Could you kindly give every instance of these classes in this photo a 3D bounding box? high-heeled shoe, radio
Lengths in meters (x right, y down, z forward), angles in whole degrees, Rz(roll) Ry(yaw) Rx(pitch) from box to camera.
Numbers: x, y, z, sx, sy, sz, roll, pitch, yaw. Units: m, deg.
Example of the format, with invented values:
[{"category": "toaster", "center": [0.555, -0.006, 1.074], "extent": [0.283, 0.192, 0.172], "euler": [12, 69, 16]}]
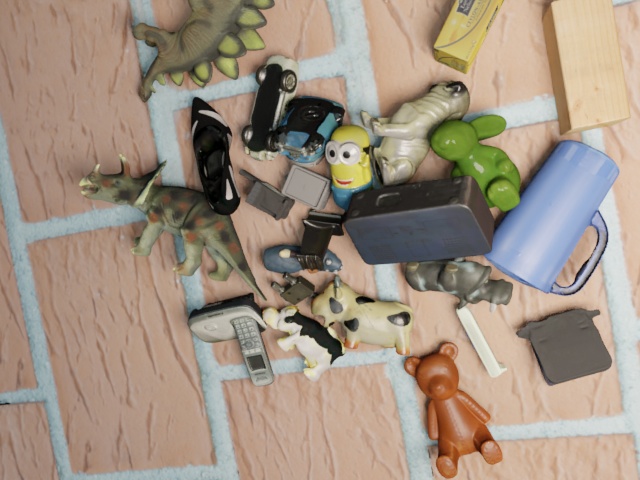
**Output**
[{"category": "high-heeled shoe", "center": [-0.213, -0.162, 1.018], "extent": [0.086, 0.145, 0.248], "euler": [-25, 90, 12]}, {"category": "radio", "center": [0.162, -0.029, 0.902], "extent": [0.230, 0.073, 0.131], "euler": [-8, 137, 29]}]

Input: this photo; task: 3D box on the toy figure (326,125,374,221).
[{"category": "toy figure", "center": [0.056, -0.119, 0.971], "extent": [0.082, 0.089, 0.179], "euler": [-6, 128, 9]}]

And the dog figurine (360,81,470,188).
[{"category": "dog figurine", "center": [0.185, -0.181, 0.961], "extent": [0.191, 0.121, 0.172], "euler": [-15, 125, -4]}]

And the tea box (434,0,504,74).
[{"category": "tea box", "center": [0.263, -0.384, 0.920], "extent": [0.068, 0.098, 0.169], "euler": [28, 101, 10]}]

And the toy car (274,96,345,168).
[{"category": "toy car", "center": [-0.018, -0.187, 0.990], "extent": [0.109, 0.162, 0.102], "euler": [13, 141, 13]}]

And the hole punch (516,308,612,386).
[{"category": "hole punch", "center": [0.432, 0.190, 0.939], "extent": [0.142, 0.092, 0.116], "euler": [-21, 60, 16]}]

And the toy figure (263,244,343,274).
[{"category": "toy figure", "center": [-0.031, 0.037, 1.033], "extent": [0.155, 0.064, 0.057], "euler": [0, 92, 12]}]

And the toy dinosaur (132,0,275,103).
[{"category": "toy dinosaur", "center": [-0.195, -0.423, 1.021], "extent": [0.198, 0.105, 0.471], "euler": [46, 111, -2]}]

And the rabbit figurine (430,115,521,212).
[{"category": "rabbit figurine", "center": [0.263, -0.143, 0.904], "extent": [0.170, 0.121, 0.159], "euler": [43, 63, -21]}]

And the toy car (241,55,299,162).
[{"category": "toy car", "center": [-0.094, -0.250, 1.028], "extent": [0.074, 0.056, 0.201], "euler": [19, 99, 27]}]

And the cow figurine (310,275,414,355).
[{"category": "cow figurine", "center": [0.078, 0.137, 1.005], "extent": [0.195, 0.085, 0.127], "euler": [8, 90, 7]}]

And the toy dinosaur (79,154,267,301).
[{"category": "toy dinosaur", "center": [-0.258, -0.037, 1.058], "extent": [0.405, 0.131, 0.192], "euler": [21, 99, 4]}]

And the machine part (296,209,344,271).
[{"category": "machine part", "center": [-0.002, -0.003, 1.001], "extent": [0.084, 0.139, 0.039], "euler": [15, 140, 7]}]

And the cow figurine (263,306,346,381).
[{"category": "cow figurine", "center": [-0.032, 0.179, 1.042], "extent": [0.098, 0.068, 0.167], "euler": [-42, 88, 7]}]

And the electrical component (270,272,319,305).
[{"category": "electrical component", "center": [-0.046, 0.100, 1.047], "extent": [0.094, 0.021, 0.063], "euler": [36, 125, -26]}]

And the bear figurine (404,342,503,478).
[{"category": "bear figurine", "center": [0.233, 0.296, 0.963], "extent": [0.120, 0.132, 0.195], "euler": [-21, 95, 11]}]

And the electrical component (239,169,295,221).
[{"category": "electrical component", "center": [-0.112, -0.087, 1.036], "extent": [0.119, 0.075, 0.047], "euler": [30, 99, 3]}]

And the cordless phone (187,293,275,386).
[{"category": "cordless phone", "center": [-0.169, 0.208, 1.070], "extent": [0.147, 0.089, 0.184], "euler": [-15, 95, 13]}]

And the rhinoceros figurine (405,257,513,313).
[{"category": "rhinoceros figurine", "center": [0.239, 0.072, 0.946], "extent": [0.191, 0.073, 0.111], "euler": [9, 127, 29]}]
